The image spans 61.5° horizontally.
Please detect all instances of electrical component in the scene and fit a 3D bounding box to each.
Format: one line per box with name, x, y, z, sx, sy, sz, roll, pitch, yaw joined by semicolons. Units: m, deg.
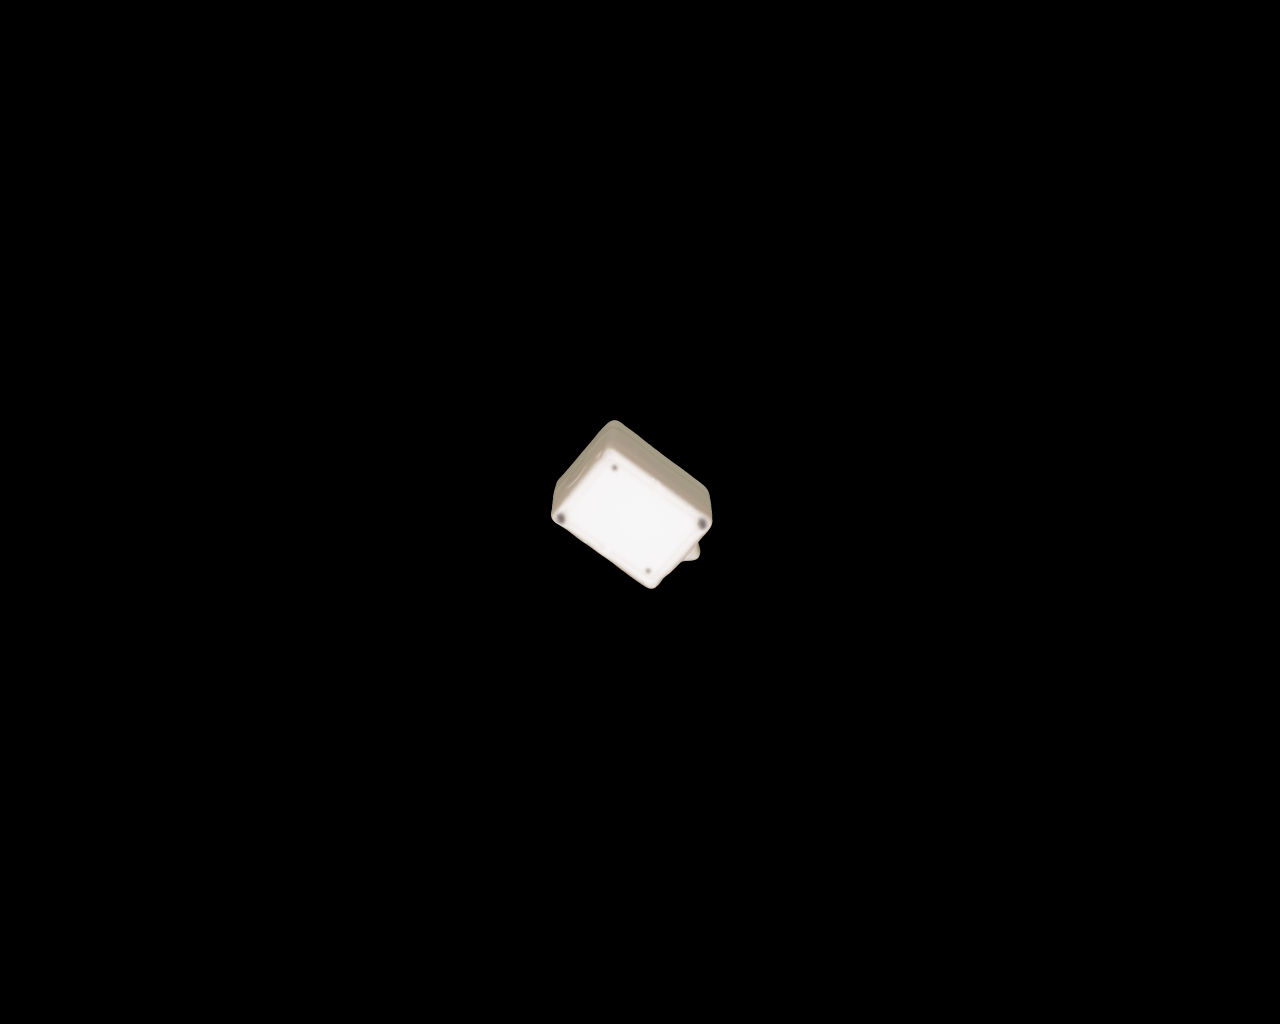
electrical component;0.001;-0.003;0.650;0.096;0.061;0.061;36;19;-15
